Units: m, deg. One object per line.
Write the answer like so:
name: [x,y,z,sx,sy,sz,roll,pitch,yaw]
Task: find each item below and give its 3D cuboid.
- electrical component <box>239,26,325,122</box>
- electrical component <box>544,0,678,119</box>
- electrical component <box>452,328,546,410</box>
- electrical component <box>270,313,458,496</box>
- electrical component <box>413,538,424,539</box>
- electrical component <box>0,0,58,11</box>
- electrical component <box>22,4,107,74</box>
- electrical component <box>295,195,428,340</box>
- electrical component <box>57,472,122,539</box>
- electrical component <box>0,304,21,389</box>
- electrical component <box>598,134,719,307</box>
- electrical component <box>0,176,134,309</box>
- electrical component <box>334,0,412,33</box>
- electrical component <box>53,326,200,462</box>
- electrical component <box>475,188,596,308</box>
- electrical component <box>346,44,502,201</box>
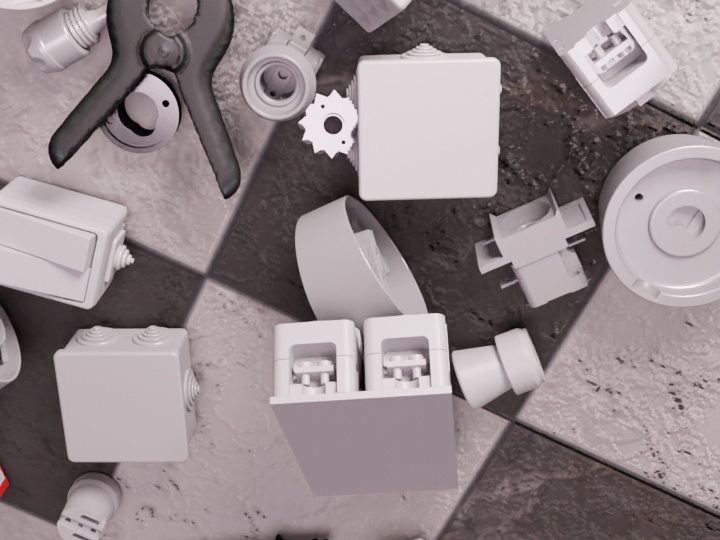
electrical component: [-0.050,-0.122,0.685,0.048,0.055,0.066,29,110,-8]
electrical component: [0.153,-0.131,0.653,0.050,0.089,0.055,-37,105,16]
electrical component: [0.098,0.069,0.759,0.055,0.045,0.045,-21,109,10]
electrical component: [0.009,0.092,0.715,0.105,0.060,0.186,-4,151,4]
electrical component: [0.032,0.252,0.826,0.062,0.061,0.096,-19,109,10]
electrical component: [-0.204,-0.217,0.653,0.108,0.060,0.108,1,112,3]
electrical component: [-0.184,-0.153,0.692,0.061,0.035,0.035,-26,108,10]
electrical component: [0.000,0.000,0.709,0.064,0.099,0.099,-17,110,16]
electrical component: [-0.207,0.183,0.819,0.040,0.046,0.040,1,110,3]
electrical component: [-0.284,0.048,0.745,0.064,0.099,0.099,-27,108,6]
electrical component: [0.208,-0.037,0.703,0.108,0.060,0.108,1,112,3]
electrical component: [-0.203,-0.016,0.732,0.096,0.061,0.061,16,111,-3]
electrical component: [0.022,-0.193,0.653,0.047,0.066,0.076,42,79,-13]
electrical component: [-0.166,0.089,0.778,0.100,0.048,0.099,0,111,3]
electrical component: [0.122,-0.013,0.728,0.081,0.042,0.063,-24,112,13]
electrical component: [0.042,-0.094,0.691,0.100,0.048,0.099,-2,109,-3]
